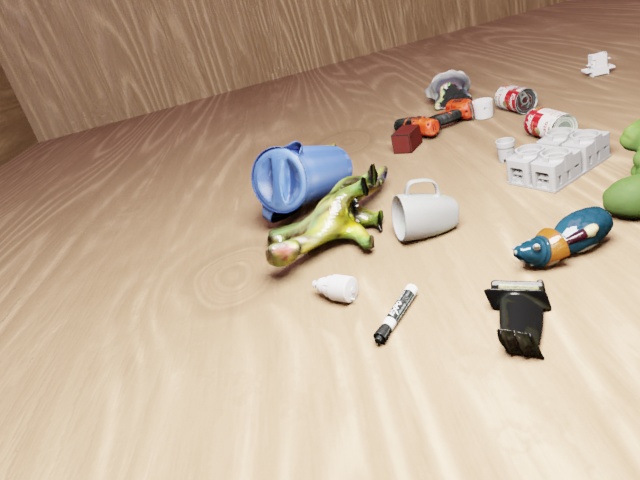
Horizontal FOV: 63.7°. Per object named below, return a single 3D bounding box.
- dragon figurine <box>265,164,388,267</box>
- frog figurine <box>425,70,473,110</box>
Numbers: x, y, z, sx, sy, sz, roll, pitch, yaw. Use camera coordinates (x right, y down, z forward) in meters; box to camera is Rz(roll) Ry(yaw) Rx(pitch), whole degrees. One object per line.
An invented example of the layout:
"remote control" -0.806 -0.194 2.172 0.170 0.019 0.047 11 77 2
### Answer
"dragon figurine" 0.003 -0.051 1.006 0.241 0.121 0.417 -15 16 20
"frog figurine" 0.399 -0.487 1.628 0.136 0.121 0.163 -29 33 17
